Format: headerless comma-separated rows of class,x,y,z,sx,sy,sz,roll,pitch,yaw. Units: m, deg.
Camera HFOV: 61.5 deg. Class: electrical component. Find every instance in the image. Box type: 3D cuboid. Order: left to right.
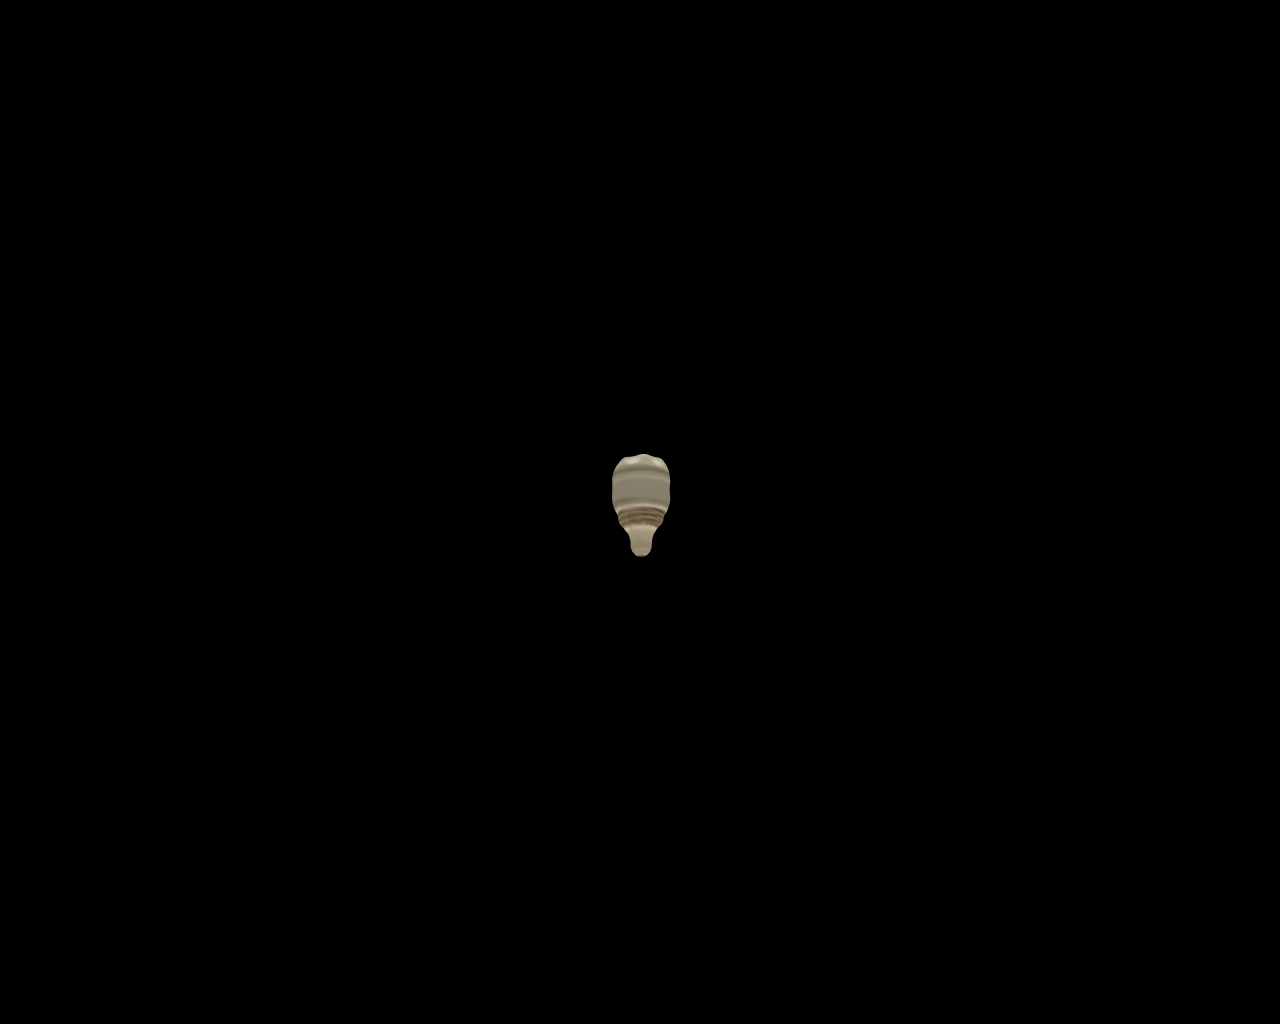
electrical component,0.001,-0.003,0.650,0.035,0.061,0.035,0,-15,0
